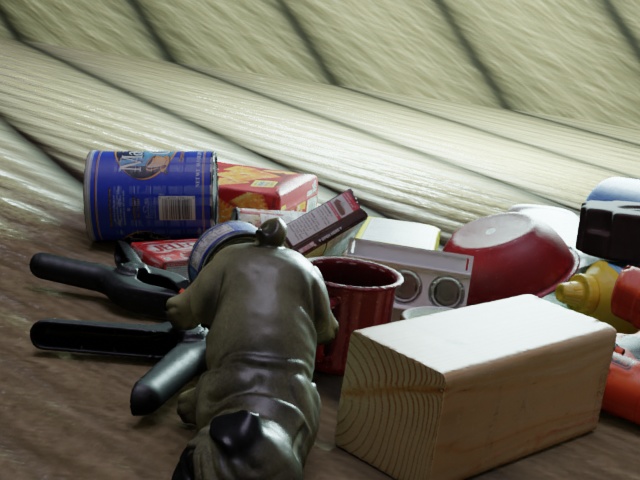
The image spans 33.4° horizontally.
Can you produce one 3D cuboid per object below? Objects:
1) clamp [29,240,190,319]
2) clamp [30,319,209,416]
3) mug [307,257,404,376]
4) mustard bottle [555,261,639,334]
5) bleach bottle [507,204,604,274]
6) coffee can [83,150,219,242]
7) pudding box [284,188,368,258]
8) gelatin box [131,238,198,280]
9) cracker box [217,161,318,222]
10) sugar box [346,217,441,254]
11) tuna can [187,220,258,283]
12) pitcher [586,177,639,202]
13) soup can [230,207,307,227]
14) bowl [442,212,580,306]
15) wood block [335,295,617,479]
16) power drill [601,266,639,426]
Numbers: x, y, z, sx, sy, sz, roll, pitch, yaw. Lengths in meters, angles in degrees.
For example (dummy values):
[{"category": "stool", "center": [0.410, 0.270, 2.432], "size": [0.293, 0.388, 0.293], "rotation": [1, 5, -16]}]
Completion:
[{"category": "clamp", "center": [-0.178, 0.037, 1.025], "size": [0.172, 0.039, 0.120], "rotation": [20, 24, 25]}, {"category": "clamp", "center": [-0.104, 0.090, 0.854], "size": [0.209, 0.036, 0.165], "rotation": [-3, 18, -35]}, {"category": "mug", "center": [0.017, 0.068, 0.905], "size": [0.093, 0.081, 0.117], "rotation": [11, 15, 15]}, {"category": "mustard bottle", "center": [0.322, 0.061, 1.080], "size": [0.191, 0.058, 0.096], "rotation": [6, 35, -23]}, {"category": "bleach bottle", "center": [0.289, 0.024, 1.249], "size": [0.102, 0.068, 0.251], "rotation": [5, 17, -5]}, {"category": "coffee can", "center": [-0.186, -0.050, 1.194], "size": [0.140, 0.103, 0.103], "rotation": [0, 15, -2]}, {"category": "pudding box", "center": [-0.007, 0.001, 1.070], "size": [0.090, 0.039, 0.114], "rotation": [-31, -9, -20]}, {"category": "gelatin box", "center": [-0.143, 0.022, 1.114], "size": [0.089, 0.030, 0.073], "rotation": [-3, 17, -36]}, {"category": "cracker box", "center": [-0.126, -0.055, 1.338], "size": [0.214, 0.072, 0.164], "rotation": [10, 14, 15]}, {"category": "sugar box", "center": [0.083, 0.019, 1.202], "size": [0.093, 0.048, 0.176], "rotation": [9, 18, 9]}, {"category": "tuna can", "center": [-0.080, 0.027, 1.013], "size": [0.086, 0.086, 0.034], "rotation": [0, 18, -26]}, {"category": "pitcher", "center": [0.449, 0.000, 1.317], "size": [0.144, 0.149, 0.243], "rotation": [-21, 23, -27]}, {"category": "soup can", "center": [-0.046, 0.001, 1.162], "size": [0.102, 0.068, 0.068], "rotation": [4, 15, -13]}, {"category": "bowl", "center": [0.188, 0.014, 1.126], "size": [0.162, 0.055, 0.162], "rotation": [-16, 20, 6]}, {"category": "wood block", "center": [0.119, 0.106, 0.791], "size": [0.205, 0.090, 0.091], "rotation": [-7, 21, -43]}, {"category": "power drill", "center": [0.257, 0.086, 0.937], "size": [0.185, 0.057, 0.187], "rotation": [24, 35, 31]}]
